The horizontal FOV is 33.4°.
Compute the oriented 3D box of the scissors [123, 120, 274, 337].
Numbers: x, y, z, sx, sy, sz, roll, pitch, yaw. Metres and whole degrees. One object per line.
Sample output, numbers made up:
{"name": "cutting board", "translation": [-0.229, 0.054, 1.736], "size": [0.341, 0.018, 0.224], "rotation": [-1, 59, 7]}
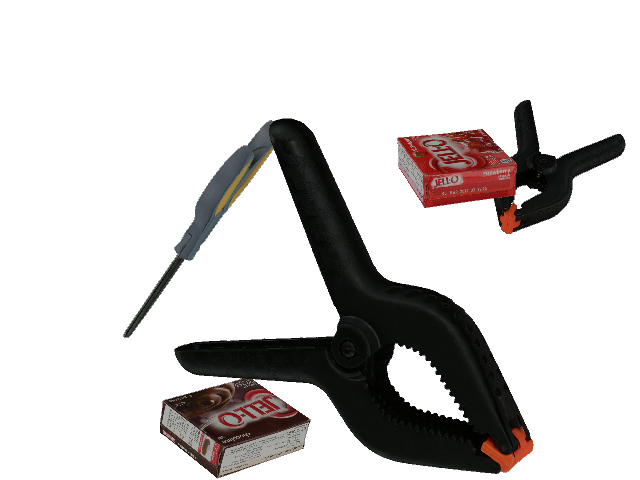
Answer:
{"name": "scissors", "translation": [-0.092, 0.000, 0.747], "size": [0.016, 0.202, 0.096], "rotation": [38, 9, 2]}

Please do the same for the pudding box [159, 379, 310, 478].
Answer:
{"name": "pudding box", "translation": [-0.080, 0.173, 1.000], "size": [0.090, 0.039, 0.113], "rotation": [27, 26, 38]}

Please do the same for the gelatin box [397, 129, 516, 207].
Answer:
{"name": "gelatin box", "translation": [0.106, -0.059, 0.839], "size": [0.073, 0.030, 0.089], "rotation": [-7, 25, -7]}

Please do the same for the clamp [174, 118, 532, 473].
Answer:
{"name": "clamp", "translation": [0.022, 0.042, 0.559], "size": [0.210, 0.165, 0.036], "rotation": [29, 24, 25]}

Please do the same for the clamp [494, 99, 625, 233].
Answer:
{"name": "clamp", "translation": [0.219, -0.078, 1.088], "size": [0.120, 0.039, 0.171], "rotation": [29, 55, 30]}
